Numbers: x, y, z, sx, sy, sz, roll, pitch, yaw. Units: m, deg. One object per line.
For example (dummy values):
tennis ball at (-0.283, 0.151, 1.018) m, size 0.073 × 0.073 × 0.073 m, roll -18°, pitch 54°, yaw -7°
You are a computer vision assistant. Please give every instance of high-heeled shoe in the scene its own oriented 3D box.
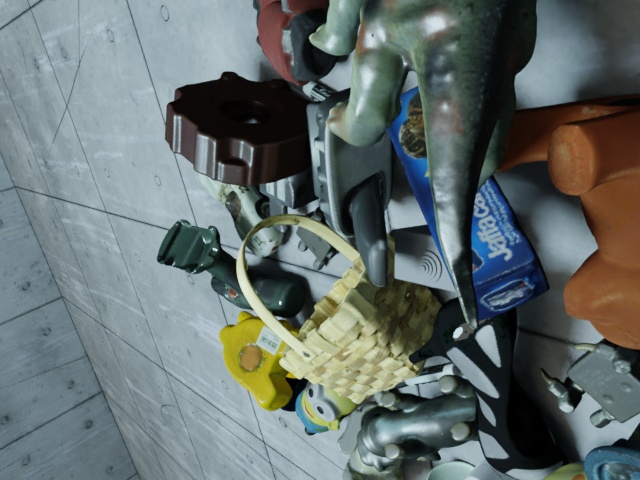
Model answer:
high-heeled shoe at (0.195, 0.145, 0.503) m, size 0.248 × 0.086 × 0.145 m, roll 38°, pitch 138°, yaw -9°

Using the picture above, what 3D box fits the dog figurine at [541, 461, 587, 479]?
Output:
dog figurine at (0.193, 0.307, 0.518) m, size 0.108 × 0.191 × 0.219 m, roll 40°, pitch 146°, yaw -12°

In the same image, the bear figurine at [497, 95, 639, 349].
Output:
bear figurine at (0.201, 0.001, 0.382) m, size 0.120 × 0.132 × 0.195 m, roll -121°, pitch 23°, yaw -66°

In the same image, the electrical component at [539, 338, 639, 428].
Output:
electrical component at (0.247, 0.122, 0.469) m, size 0.078 × 0.045 × 0.102 m, roll 52°, pitch 144°, yaw 18°

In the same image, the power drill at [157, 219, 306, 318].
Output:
power drill at (-0.148, 0.053, 0.827) m, size 0.232 × 0.086 × 0.207 m, roll 11°, pitch 154°, yaw 40°

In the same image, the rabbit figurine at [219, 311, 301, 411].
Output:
rabbit figurine at (-0.070, 0.176, 0.811) m, size 0.163 × 0.173 × 0.122 m, roll 13°, pitch 85°, yaw 30°

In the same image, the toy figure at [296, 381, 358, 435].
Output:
toy figure at (0.011, 0.243, 0.822) m, size 0.082 × 0.089 × 0.180 m, roll 37°, pitch 149°, yaw 11°

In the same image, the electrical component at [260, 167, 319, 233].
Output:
electrical component at (-0.040, -0.071, 0.701) m, size 0.075 × 0.048 × 0.119 m, roll 27°, pitch 133°, yaw 40°

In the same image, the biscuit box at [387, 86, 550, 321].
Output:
biscuit box at (0.108, -0.040, 0.429) m, size 0.062 × 0.059 × 0.203 m, roll 46°, pitch -157°, yaw -50°

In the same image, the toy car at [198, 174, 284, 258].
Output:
toy car at (-0.124, -0.066, 0.803) m, size 0.202 × 0.056 × 0.073 m, roll 52°, pitch 144°, yaw 13°

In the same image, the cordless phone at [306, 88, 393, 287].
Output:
cordless phone at (0.038, -0.054, 0.502) m, size 0.184 × 0.089 × 0.146 m, roll -95°, pitch 0°, yaw -59°

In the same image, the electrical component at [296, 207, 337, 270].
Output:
electrical component at (-0.001, -0.002, 0.721) m, size 0.063 × 0.021 × 0.094 m, roll 49°, pitch 142°, yaw 18°

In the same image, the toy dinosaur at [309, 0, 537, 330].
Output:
toy dinosaur at (0.069, -0.165, 0.347) m, size 0.192 × 0.131 × 0.405 m, roll 103°, pitch 153°, yaw -55°

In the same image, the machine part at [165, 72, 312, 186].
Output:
machine part at (-0.086, -0.131, 0.616) m, size 0.180 × 0.179 × 0.056 m, roll 39°, pitch 137°, yaw 29°

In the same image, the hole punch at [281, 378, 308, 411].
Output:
hole punch at (-0.078, 0.236, 0.924) m, size 0.142 × 0.092 × 0.115 m, roll 33°, pitch 140°, yaw 30°

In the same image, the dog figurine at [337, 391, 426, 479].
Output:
dog figurine at (0.080, 0.309, 0.782) m, size 0.121 × 0.172 × 0.190 m, roll 16°, pitch 162°, yaw 5°

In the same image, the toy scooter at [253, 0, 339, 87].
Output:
toy scooter at (-0.039, -0.258, 0.552) m, size 0.135 × 0.075 × 0.183 m, roll 30°, pitch 131°, yaw 37°

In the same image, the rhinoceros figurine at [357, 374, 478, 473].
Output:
rhinoceros figurine at (0.119, 0.218, 0.631) m, size 0.190 × 0.112 × 0.073 m, roll -31°, pitch 55°, yaw 30°

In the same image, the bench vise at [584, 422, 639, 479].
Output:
bench vise at (0.247, 0.182, 0.359) m, size 0.129 × 0.240 × 0.223 m, roll 42°, pitch 157°, yaw 20°
